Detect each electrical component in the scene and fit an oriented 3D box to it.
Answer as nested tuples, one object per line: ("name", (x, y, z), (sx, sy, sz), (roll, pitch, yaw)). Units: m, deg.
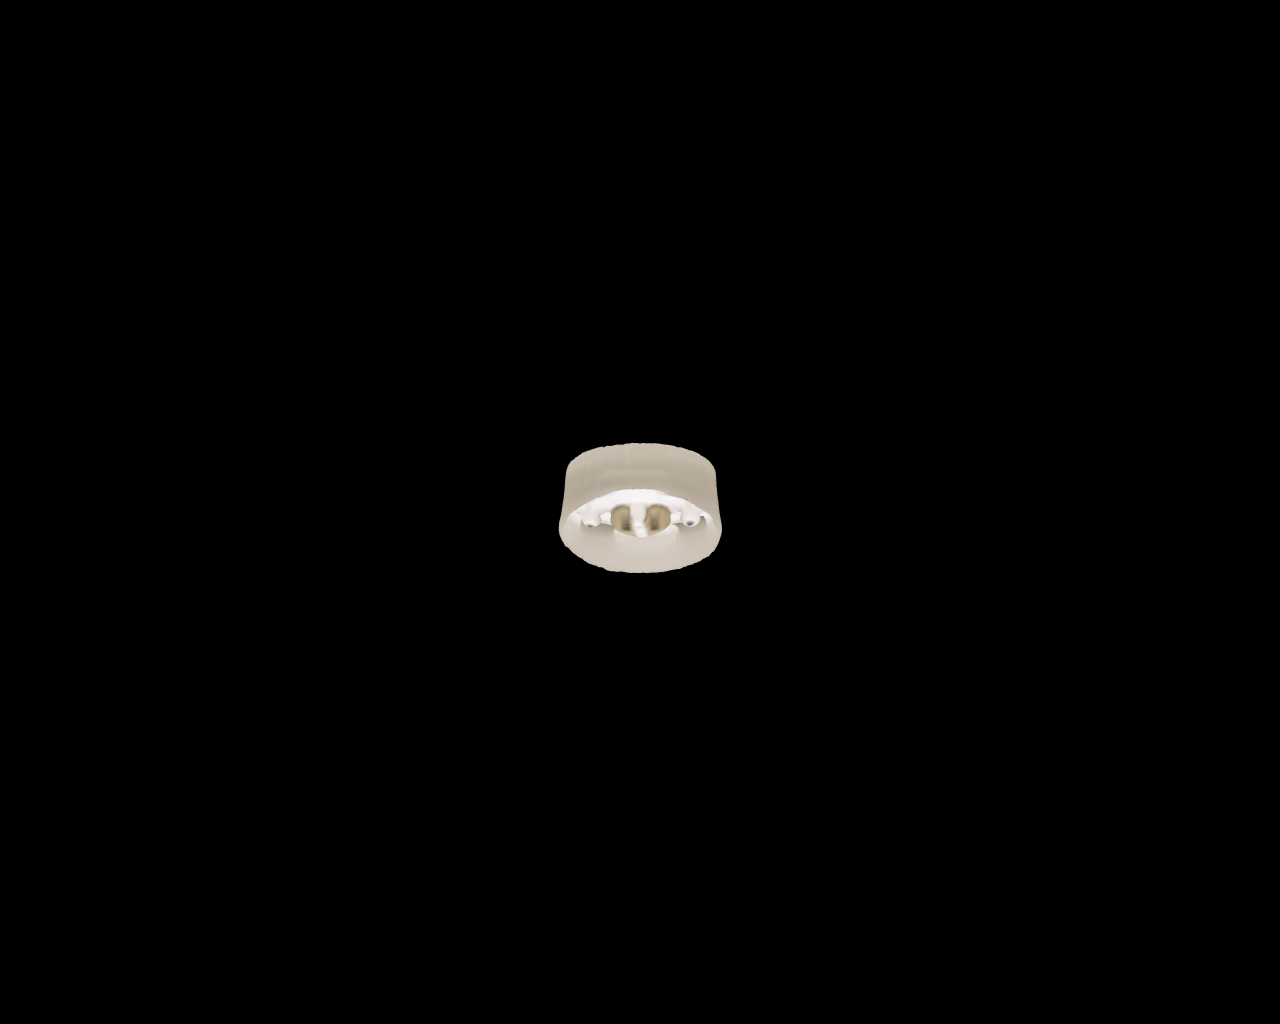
("electrical component", (0.001, -0.003, 0.650), (0.099, 0.064, 0.099), (0, -18, 0))
